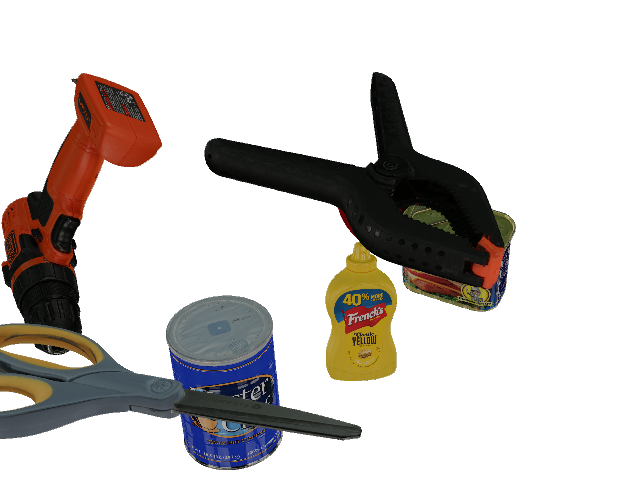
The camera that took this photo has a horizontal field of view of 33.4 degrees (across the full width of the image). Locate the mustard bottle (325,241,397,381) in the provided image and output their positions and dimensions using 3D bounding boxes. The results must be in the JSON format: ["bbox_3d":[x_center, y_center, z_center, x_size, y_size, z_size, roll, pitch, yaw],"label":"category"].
[{"bbox_3d":[0.055,0.094,1.443,0.096,0.192,0.058,-3,20,-7],"label":"mustard bottle"}]

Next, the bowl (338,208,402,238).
[{"bbox_3d":[0.087,-0.027,1.193,0.162,0.055,0.162,6,25,-3],"label":"bowl"}]

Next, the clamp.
[{"bbox_3d":[0.033,-0.035,0.708,0.164,0.036,0.210,-22,48,-25],"label":"clamp"}]

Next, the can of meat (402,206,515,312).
[{"bbox_3d":[0.124,0.013,0.981,0.102,0.084,0.057,18,51,20],"label":"can of meat"}]

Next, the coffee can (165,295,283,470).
[{"bbox_3d":[-0.093,0.140,1.055,0.103,0.140,0.103,-3,33,2],"label":"coffee can"}]

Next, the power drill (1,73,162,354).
[{"bbox_3d":[-0.197,-0.025,0.856,0.057,0.188,0.184,18,26,-36],"label":"power drill"}]

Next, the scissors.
[{"bbox_3d":[-0.091,0.079,0.494,0.202,0.016,0.096,15,28,27],"label":"scissors"}]
